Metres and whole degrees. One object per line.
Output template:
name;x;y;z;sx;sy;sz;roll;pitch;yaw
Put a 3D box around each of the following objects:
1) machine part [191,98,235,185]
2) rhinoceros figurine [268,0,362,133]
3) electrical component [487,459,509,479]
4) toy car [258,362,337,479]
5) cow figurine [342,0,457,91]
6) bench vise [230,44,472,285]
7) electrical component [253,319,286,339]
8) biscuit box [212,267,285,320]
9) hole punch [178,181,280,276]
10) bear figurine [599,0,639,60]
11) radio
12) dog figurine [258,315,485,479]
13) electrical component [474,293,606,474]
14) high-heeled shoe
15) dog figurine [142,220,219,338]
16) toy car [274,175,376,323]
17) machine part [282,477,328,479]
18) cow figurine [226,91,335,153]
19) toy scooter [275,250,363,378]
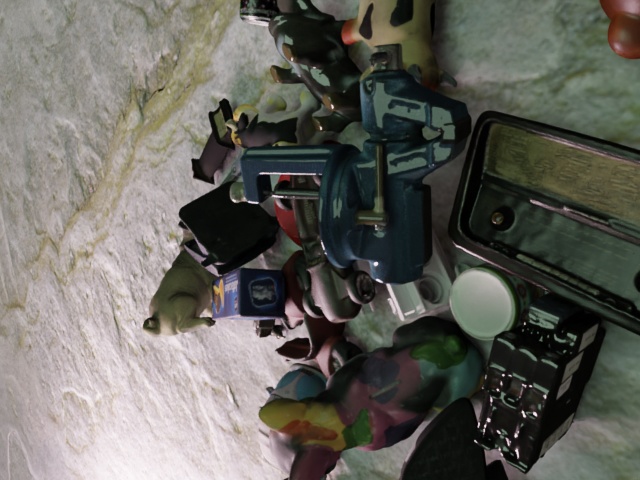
machine part;-0.168;-0.153;0.864;0.138;0.039;0.084;-55;50;37
rhinoceros figurine;0.002;-0.220;0.635;0.190;0.112;0.073;58;161;7
electrical component;0.202;0.272;0.514;0.048;0.075;0.119;-31;70;45
toy car;-0.037;0.258;0.741;0.109;0.103;0.161;13;103;46
cow figurine;0.088;-0.226;0.563;0.127;0.085;0.194;26;113;48
bench vise;0.015;-0.067;0.511;0.241;0.129;0.223;3;121;25
electrical component;-0.073;0.101;0.802;0.078;0.045;0.102;-131;49;-67
biscuit box;-0.103;0.077;0.731;0.203;0.059;0.062;156;116;-67
hole punch;-0.136;-0.006;0.796;0.116;0.142;0.092;47;149;21
bear figurine;0.226;-0.243;0.410;0.120;0.132;0.195;-31;104;9
radio;0.225;-0.016;0.448;0.230;0.073;0.131;32;116;41
dog figurine;0.047;0.170;0.558;0.191;0.219;0.108;-44;67;41
electrical component;0.194;0.114;0.470;0.058;0.115;0.134;22;111;38
high-heeled shoe;0.121;0.261;0.580;0.086;0.145;0.248;19;101;9
dog figurine;-0.218;0.046;0.859;0.121;0.172;0.190;-12;94;36
toy car;-0.001;-0.002;0.628;0.089;0.053;0.202;-21;83;46
machine part;-0.023;0.403;0.673;0.201;0.201;0.087;13;108;44
cow figurine;-0.070;-0.140;0.712;0.168;0.098;0.068;9;141;43
toy scooter;-0.021;0.109;0.723;0.135;0.075;0.183;-22;87;47
